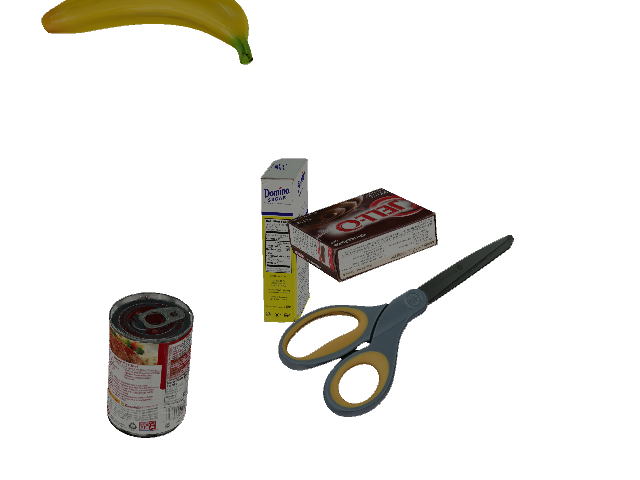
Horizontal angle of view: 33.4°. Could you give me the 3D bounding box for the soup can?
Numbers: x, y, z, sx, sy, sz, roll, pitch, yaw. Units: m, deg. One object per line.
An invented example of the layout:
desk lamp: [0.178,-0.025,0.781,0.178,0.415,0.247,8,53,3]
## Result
soup can: [-0.142,0.104,0.883,0.068,0.102,0.068,6,30,-4]

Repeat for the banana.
banana: [-0.142,-0.197,0.922,0.198,0.037,0.069,10,48,15]

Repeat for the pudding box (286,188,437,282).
pudding box: [0.039,-0.007,0.997,0.113,0.039,0.090,-22,27,-24]

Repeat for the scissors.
scissors: [0.069,0.065,0.788,0.201,0.096,0.016,-18,-28,-8]

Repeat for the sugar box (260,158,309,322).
sugar box: [-0.041,-0.001,1.250,0.048,0.176,0.093,0,18,9]
